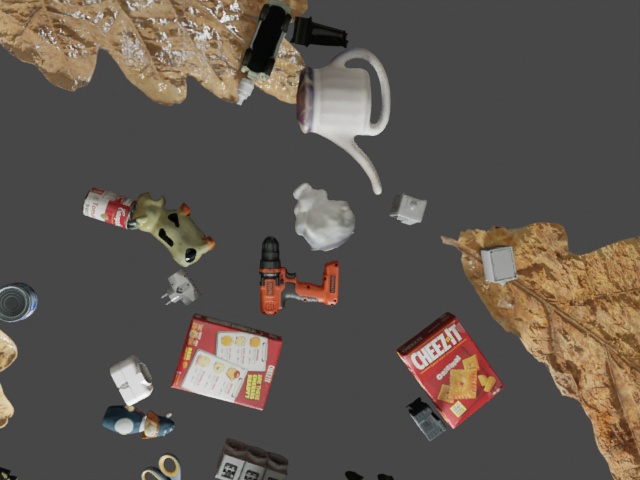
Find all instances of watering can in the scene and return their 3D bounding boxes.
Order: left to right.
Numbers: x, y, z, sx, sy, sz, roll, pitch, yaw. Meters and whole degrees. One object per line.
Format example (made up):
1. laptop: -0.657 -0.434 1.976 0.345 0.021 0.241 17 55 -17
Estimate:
1. watering can: 0.056 -0.283 1.211 0.224 0.104 0.348 1 88 -5

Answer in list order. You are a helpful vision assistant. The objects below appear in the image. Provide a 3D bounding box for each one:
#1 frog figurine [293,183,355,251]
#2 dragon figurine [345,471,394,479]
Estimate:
1. frog figurine: 0.004 -0.060 1.196 0.137 0.124 0.158 -20 104 13
2. dragon figurine: 0.098 0.687 1.210 0.409 0.124 0.240 17 106 -17
